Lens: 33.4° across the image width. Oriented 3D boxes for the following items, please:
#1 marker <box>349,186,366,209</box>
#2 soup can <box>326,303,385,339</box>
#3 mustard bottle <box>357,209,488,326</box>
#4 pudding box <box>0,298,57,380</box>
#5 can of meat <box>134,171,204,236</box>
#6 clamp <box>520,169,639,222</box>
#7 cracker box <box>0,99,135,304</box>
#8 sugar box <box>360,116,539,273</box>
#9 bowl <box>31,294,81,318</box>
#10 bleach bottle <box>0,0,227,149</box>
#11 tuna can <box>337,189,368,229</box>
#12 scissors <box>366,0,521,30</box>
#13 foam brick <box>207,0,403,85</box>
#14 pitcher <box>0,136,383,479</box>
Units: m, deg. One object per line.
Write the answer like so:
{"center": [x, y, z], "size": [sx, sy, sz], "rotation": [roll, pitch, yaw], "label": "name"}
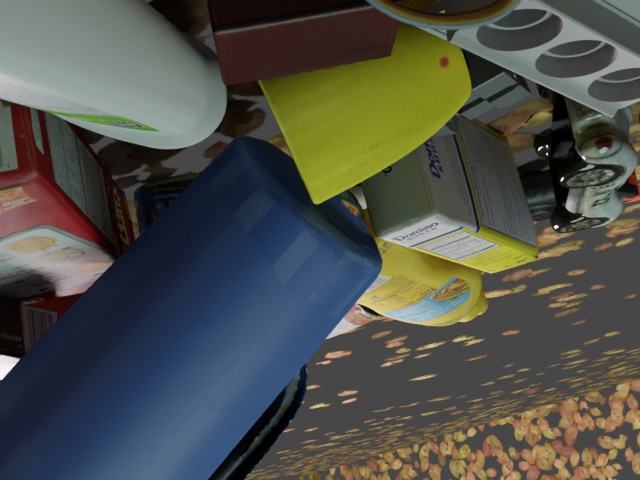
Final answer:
{"center": [0.052, -0.037, 0.777], "size": [0.121, 0.020, 0.020], "rotation": [-14, 164, 7], "label": "marker"}
{"center": [0.009, 0.051, 0.955], "size": [0.102, 0.068, 0.068], "rotation": [-25, 160, 39], "label": "soup can"}
{"center": [0.077, 0.030, 0.879], "size": [0.096, 0.058, 0.191], "rotation": [-31, 143, 34], "label": "mustard bottle"}
{"center": [-0.219, 0.062, 0.629], "size": [0.090, 0.039, 0.113], "rotation": [-14, 164, 13], "label": "pudding box"}
{"center": [-0.068, 0.001, 0.700], "size": [0.102, 0.084, 0.057], "rotation": [-9, 164, -12], "label": "can of meat"}
{"center": [0.162, -0.036, 0.830], "size": [0.171, 0.039, 0.120], "rotation": [-13, 169, 10], "label": "clamp"}
{"center": [-0.202, -0.016, 0.569], "size": [0.164, 0.072, 0.213], "rotation": [-11, 165, 0], "label": "cracker box"}
{"center": [0.079, -0.037, 0.666], "size": [0.048, 0.093, 0.176], "rotation": [-23, 160, 28], "label": "sugar box"}
{"center": [-0.202, 0.079, 0.860], "size": [0.162, 0.055, 0.162], "rotation": [-34, 164, -11], "label": "bowl"}
{"center": [-0.109, -0.079, 0.424], "size": [0.103, 0.068, 0.250], "rotation": [15, 179, 18], "label": "bleach bottle"}
{"center": [-0.005, 0.001, 0.743], "size": [0.033, 0.086, 0.086], "rotation": [-1, 161, -38], "label": "tuna can"}
{"center": [-0.013, -0.133, 0.386], "size": [0.201, 0.016, 0.096], "rotation": [15, 115, -11], "label": "scissors"}
{"center": [-0.010, -0.104, 0.447], "size": [0.078, 0.051, 0.053], "rotation": [-11, 164, -5], "label": "foam brick"}
{"center": [-0.074, 0.067, 0.602], "size": [0.243, 0.145, 0.149], "rotation": [-47, 176, 10], "label": "pitcher"}
